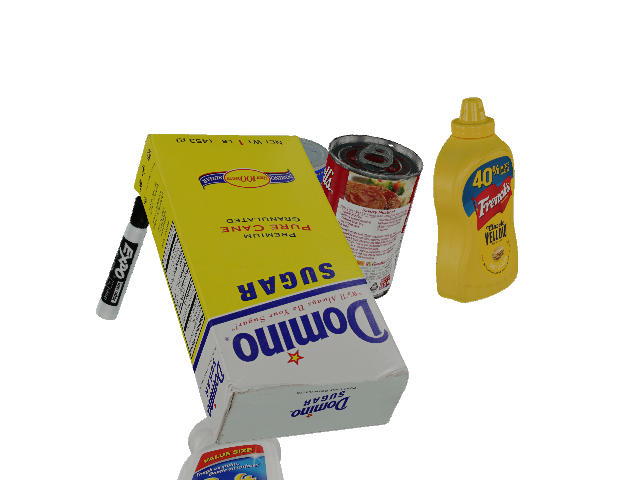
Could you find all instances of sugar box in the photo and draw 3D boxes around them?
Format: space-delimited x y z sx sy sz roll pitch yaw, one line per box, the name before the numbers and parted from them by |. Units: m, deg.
sugar box | -0.030 0.016 0.547 0.093 0.048 0.176 -3 44 -25

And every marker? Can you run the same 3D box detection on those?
marker | -0.165 0.014 0.912 0.020 0.121 0.020 20 22 -9

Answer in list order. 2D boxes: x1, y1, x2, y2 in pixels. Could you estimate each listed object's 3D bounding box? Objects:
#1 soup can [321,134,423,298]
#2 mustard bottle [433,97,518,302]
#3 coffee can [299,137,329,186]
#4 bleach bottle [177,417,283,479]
soup can | 0.030 -0.016 0.769 0.068 0.102 0.068 9 28 -5
mustard bottle | 0.150 -0.043 1.032 0.096 0.192 0.058 -21 25 -38
coffee can | -0.045 -0.050 1.377 0.103 0.140 0.103 4 28 -2
bleach bottle | -0.076 0.207 0.815 0.102 0.068 0.251 -3 27 -4
